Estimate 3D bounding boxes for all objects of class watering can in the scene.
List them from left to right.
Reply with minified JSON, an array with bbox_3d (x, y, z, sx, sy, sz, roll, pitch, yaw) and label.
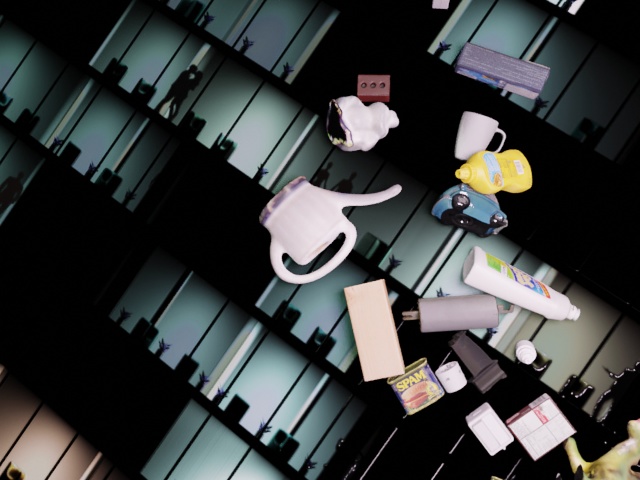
[{"bbox_3d":[0.004,-0.061,1.203,0.347,0.103,0.226,-45,80,3],"label":"watering can"}]

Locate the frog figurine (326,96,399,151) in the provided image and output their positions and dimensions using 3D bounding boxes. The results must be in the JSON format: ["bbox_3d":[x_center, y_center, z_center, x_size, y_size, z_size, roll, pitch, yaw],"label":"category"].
[{"bbox_3d":[0.099,-0.283,1.229,0.161,0.120,0.139,-20,71,-29],"label":"frog figurine"}]

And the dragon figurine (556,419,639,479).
[{"bbox_3d":[0.606,0.552,1.041,0.243,0.121,0.414,14,80,1],"label":"dragon figurine"}]
